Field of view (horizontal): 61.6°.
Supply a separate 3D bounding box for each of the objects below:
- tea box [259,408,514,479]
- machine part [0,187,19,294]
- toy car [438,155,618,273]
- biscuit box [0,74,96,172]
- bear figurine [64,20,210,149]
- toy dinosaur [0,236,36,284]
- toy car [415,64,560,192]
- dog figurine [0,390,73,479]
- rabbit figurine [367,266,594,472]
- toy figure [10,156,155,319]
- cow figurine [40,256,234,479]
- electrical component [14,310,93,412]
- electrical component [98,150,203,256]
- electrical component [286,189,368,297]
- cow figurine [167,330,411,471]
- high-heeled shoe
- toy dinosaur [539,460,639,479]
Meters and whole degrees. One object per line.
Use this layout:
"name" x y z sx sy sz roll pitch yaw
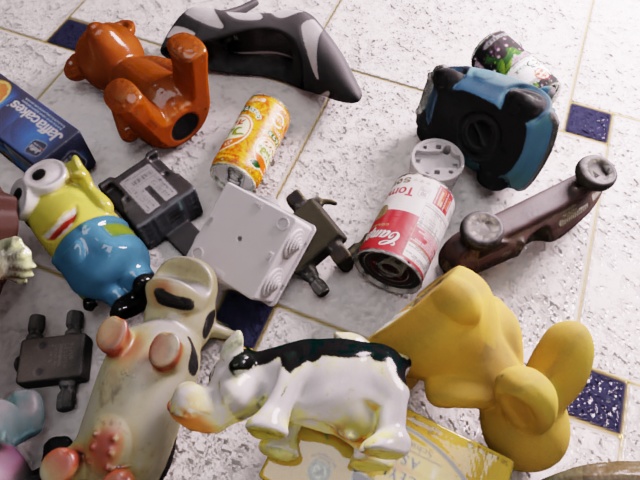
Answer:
"tea box" 0.049 0.182 0.421 0.170 0.068 0.098 22 62 11
"machine part" -0.358 -0.010 0.485 0.180 0.056 0.179 0 92 14
"toy car" 0.205 -0.017 0.524 0.202 0.089 0.053 -24 63 -15
"biscuit box" -0.343 -0.131 0.599 0.203 0.059 0.063 34 66 17
"bear figurine" -0.213 -0.196 0.601 0.120 0.132 0.196 -41 75 -13
"toy dinosaur" -0.354 0.023 0.351 0.405 0.192 0.131 -14 102 14
"toy car" 0.191 -0.131 0.590 0.103 0.109 0.162 -25 49 -39
"dog figurine" -0.264 0.161 0.340 0.108 0.219 0.192 -44 68 -6
"rabbit figurine" 0.142 0.106 0.434 0.122 0.162 0.173 -31 83 -30
"toy figure" -0.225 0.000 0.517 0.180 0.089 0.082 44 64 12
"cow figurine" -0.131 0.105 0.440 0.086 0.127 0.195 13 71 7
"electrical component" -0.242 0.109 0.486 0.063 0.021 0.094 -7 62 -4
"electrical component" -0.161 -0.029 0.551 0.075 0.047 0.119 -36 65 -18
"electrical component" -0.002 -0.002 0.541 0.078 0.045 0.102 -48 66 7
"cow figurine" -0.019 0.104 0.389 0.167 0.068 0.098 9 54 4
"high-heeled shoe" -0.077 -0.210 0.638 0.145 0.086 0.249 -38 63 -15
"toy dinosaur" 0.371 0.217 0.387 0.472 0.105 0.198 13 65 12
